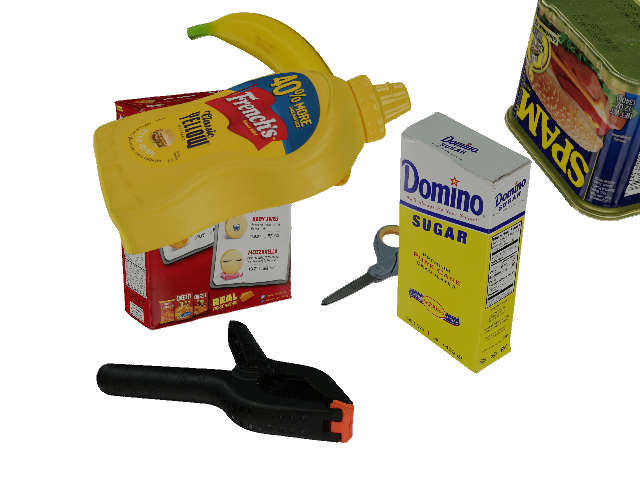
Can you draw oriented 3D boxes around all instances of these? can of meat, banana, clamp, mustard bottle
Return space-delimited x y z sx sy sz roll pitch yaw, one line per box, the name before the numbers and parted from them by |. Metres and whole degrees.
can of meat | 0.145 -0.076 0.552 0.057 0.084 0.102 -13 47 -17
banana | -0.025 -0.130 0.884 0.198 0.069 0.037 47 4 20
clamp | -0.053 0.114 0.872 0.210 0.036 0.164 12 20 31
mustard bottle | -0.038 -0.059 0.649 0.191 0.058 0.096 -18 43 -3

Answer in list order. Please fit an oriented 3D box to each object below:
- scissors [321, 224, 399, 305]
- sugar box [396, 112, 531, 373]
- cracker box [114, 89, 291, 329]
scissors | 0.057 0.024 1.195 0.201 0.016 0.096 -11 42 -36
sugar box | 0.101 0.004 0.788 0.048 0.176 0.093 -29 44 -28
cracker box | -0.112 -0.036 1.042 0.163 0.214 0.072 -11 20 -34
